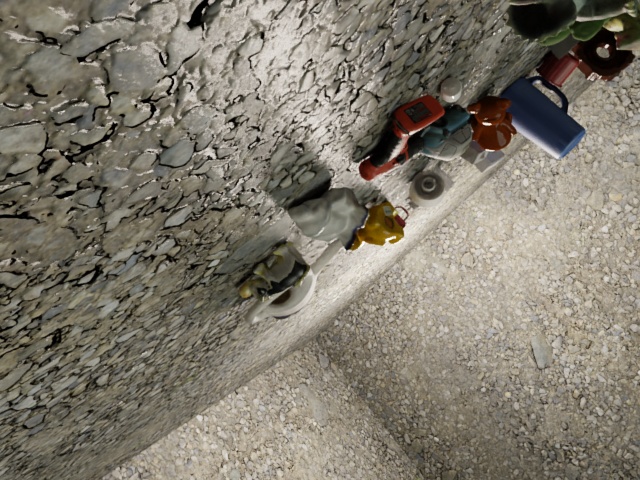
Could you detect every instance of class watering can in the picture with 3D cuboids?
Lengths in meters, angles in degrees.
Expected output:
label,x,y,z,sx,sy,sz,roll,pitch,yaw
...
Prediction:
label,x,y,z,sx,sy,sz,roll,pitch,yaw
watering can,-0.049,0.107,1.355,0.349,0.105,0.221,-38,168,-8

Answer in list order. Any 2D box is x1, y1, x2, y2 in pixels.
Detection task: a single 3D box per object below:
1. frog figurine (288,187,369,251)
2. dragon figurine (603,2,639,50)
label,x,y,z,sx,sy,sz,roll,pitch,yaw
frog figurine,0.003,-0.052,1.040,0.159,0.125,0.135,10,149,-25
dragon figurine,0.883,-0.591,1.414,0.415,0.245,0.119,-29,158,-36
